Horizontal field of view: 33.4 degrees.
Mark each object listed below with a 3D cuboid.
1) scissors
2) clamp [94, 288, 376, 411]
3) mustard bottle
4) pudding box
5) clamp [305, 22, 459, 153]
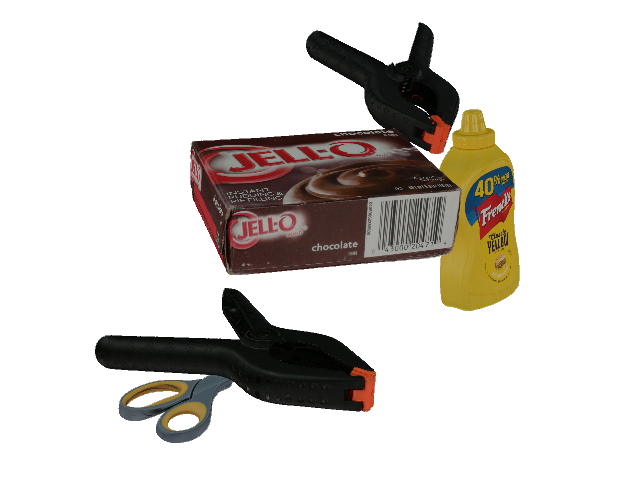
[{"bbox_3d":[-0.094,0.147,1.033,0.201,0.016,0.096,-11,32,-28],"label":"scissors"},{"bbox_3d":[-0.045,0.085,0.831,0.210,0.036,0.164,12,20,26],"label":"clamp"},{"bbox_3d":[0.154,-0.034,1.053,0.096,0.191,0.058,-21,23,-39],"label":"mustard bottle"},{"bbox_3d":[-0.001,-0.022,0.517,0.113,0.039,0.090,-3,26,-16],"label":"pudding box"},{"bbox_3d":[0.057,-0.135,0.908,0.120,0.039,0.171,-7,41,-9],"label":"clamp"}]
